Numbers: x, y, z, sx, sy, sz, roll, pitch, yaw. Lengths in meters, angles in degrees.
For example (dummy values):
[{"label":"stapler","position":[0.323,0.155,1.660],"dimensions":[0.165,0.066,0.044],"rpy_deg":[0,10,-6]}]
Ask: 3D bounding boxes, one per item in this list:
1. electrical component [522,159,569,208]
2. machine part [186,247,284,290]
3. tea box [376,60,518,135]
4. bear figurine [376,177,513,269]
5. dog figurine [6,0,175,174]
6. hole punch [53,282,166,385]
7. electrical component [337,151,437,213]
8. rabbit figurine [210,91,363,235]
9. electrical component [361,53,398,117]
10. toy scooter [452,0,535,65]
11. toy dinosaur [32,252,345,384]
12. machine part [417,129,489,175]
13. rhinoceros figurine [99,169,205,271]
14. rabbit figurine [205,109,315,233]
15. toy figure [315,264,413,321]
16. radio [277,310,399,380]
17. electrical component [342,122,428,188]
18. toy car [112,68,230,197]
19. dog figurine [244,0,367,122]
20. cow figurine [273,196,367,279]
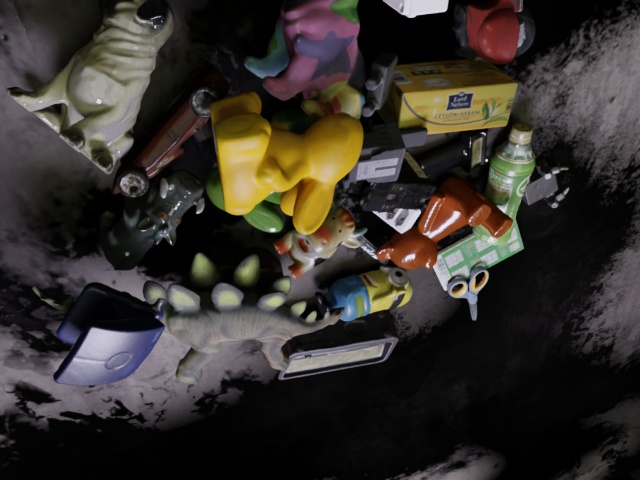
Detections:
[{"label":"electrical component","position":[0.399,-0.099,0.957],"dimensions":[0.078,0.045,0.102],"rpy_deg":[-27,133,1]},{"label":"machine part","position":[-0.144,0.089,0.907],"dimensions":[0.179,0.056,0.179],"rpy_deg":[-10,132,-11]},{"label":"tea box","position":[0.171,-0.200,0.749],"dimensions":[0.170,0.098,0.068],"rpy_deg":[-7,131,-13]},{"label":"bear figurine","position":[0.200,-0.007,0.907],"dimensions":[0.120,0.132,0.196],"rpy_deg":[23,112,-45]},{"label":"dog figurine","position":[-0.231,-0.185,0.626],"dimensions":[0.121,0.172,0.190],"rpy_deg":[41,81,-8]},{"label":"hole punch","position":[-0.274,0.133,0.701],"dimensions":[0.115,0.092,0.142],"rpy_deg":[27,109,-29]},{"label":"electrical component","position":[0.086,-0.095,0.793],"dimensions":[0.134,0.115,0.058],"rpy_deg":[4,128,-25]},{"label":"rabbit figurine","position":[-0.030,-0.088,0.612],"dimensions":[0.173,0.122,0.162],"rpy_deg":[-14,115,-12]},{"label":"electrical component","position":[0.075,-0.194,0.667],"dimensions":[0.021,0.094,0.063],"rpy_deg":[19,134,13]},{"label":"toy scooter","position":[0.203,-0.303,0.689],"dimensions":[0.135,0.075,0.183],"rpy_deg":[-20,130,-4]},{"label":"toy dinosaur","position":[-0.169,0.114,0.820],"dimensions":[0.471,0.105,0.198],"rpy_deg":[-1,127,-24]},{"label":"machine part","position":[0.208,-0.130,0.866],"dimensions":[0.139,0.039,0.084],"rpy_deg":[-23,141,-4]},{"label":"rhinoceros figurine","position":[-0.233,-0.032,0.733],"dimensions":[0.190,0.112,0.073],"rpy_deg":[-38,130,24]},{"label":"rabbit figurine","position":[-0.078,-0.087,0.744],"dimensions":[0.170,0.121,0.159],"rpy_deg":[-20,155,-20]},{"label":"toy figure","position":[0.083,0.099,0.987],"dimensions":[0.180,0.082,0.089],"rpy_deg":[-19,152,-14]},{"label":"radio","position":[0.030,0.198,1.034],"dimensions":[0.230,0.073,0.131],"rpy_deg":[-7,149,-17]},{"label":"electrical component","position":[0.085,-0.112,0.700],"dimensions":[0.119,0.048,0.074],"rpy_deg":[-7,152,-10]},{"label":"toy car","position":[-0.187,-0.131,0.671],"dimensions":[0.202,0.089,0.053],"rpy_deg":[-45,125,12]},{"label":"dog figurine","position":[0.021,-0.256,0.641],"dimensions":[0.191,0.109,0.219],"rpy_deg":[24,115,-34]},{"label":"cow figurine","position":[-0.002,-0.002,0.807],"dimensions":[0.127,0.195,0.085],"rpy_deg":[-34,89,-1]}]
